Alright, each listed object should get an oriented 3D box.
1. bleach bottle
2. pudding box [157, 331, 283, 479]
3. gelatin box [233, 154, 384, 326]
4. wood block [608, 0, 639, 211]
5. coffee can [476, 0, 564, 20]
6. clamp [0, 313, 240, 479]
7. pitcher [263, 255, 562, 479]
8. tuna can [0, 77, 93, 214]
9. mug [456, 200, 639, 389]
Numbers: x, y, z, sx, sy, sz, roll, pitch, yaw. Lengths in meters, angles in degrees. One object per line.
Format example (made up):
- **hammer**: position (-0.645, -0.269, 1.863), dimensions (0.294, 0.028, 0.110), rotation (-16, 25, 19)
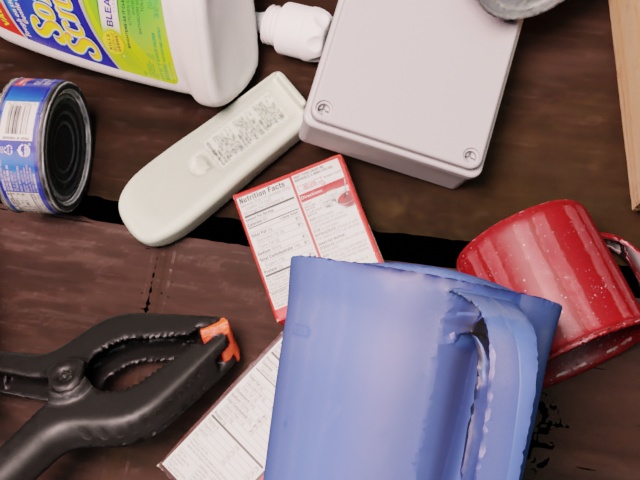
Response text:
- **bleach bottle**: position (-0.166, -0.156, 0.694), dimensions (0.251, 0.102, 0.068), rotation (12, 39, 23)
- **pudding box**: position (-0.025, 0.124, 0.629), dimensions (0.090, 0.039, 0.113), rotation (43, 86, 16)
- **gelatin box**: position (-0.004, 0.001, 0.657), dimensions (0.073, 0.030, 0.089), rotation (-22, 72, 5)
- **wood block**: position (0.221, -0.128, 0.610), dimensions (0.091, 0.090, 0.206), rotation (-3, 77, 3)
- **coffee can**: position (0.093, -0.209, 0.614), dimensions (0.103, 0.102, 0.140), rotation (-35, 58, 1)
- **clamp**: position (-0.154, 0.089, 0.643), dimensions (0.210, 0.036, 0.165), rotation (-24, 42, -9)
- **pitcher**: position (0.033, 0.132, 0.500), dimensions (0.145, 0.149, 0.243), rotation (8, 85, 26)
- **tuna can**: position (-0.173, -0.059, 0.671), dimensions (0.034, 0.086, 0.086), rotation (3, 78, 9)
- **mug**: position (0.139, 0.028, 0.601), dimensions (0.117, 0.093, 0.081), rotation (-15, 68, -21)
